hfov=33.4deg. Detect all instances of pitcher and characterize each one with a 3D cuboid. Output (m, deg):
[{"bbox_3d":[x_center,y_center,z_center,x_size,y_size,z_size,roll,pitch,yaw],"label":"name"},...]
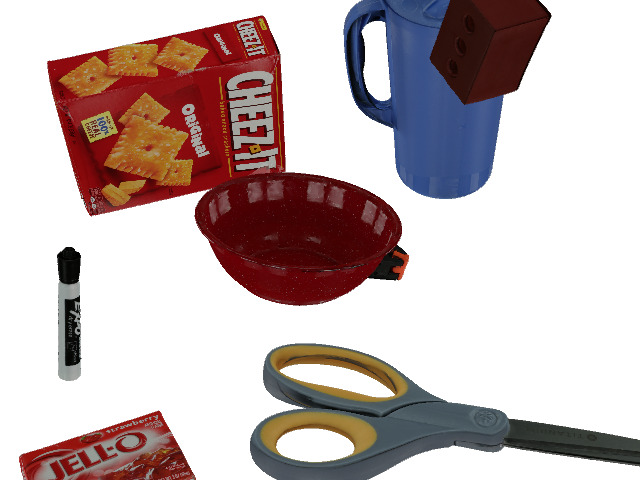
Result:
[{"bbox_3d":[0.121,-0.162,1.114,0.149,0.243,0.144,29,54,29],"label":"pitcher"}]

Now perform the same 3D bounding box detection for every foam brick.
[{"bbox_3d":[0.121,-0.146,0.770,0.051,0.053,0.078,-20,-29,-24],"label":"foam brick"}]

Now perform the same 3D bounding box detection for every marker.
[{"bbox_3d":[-0.207,0.061,0.880,0.020,0.121,0.020,5,26,-3],"label":"marker"}]

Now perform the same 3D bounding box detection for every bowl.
[{"bbox_3d":[-0.019,0.005,0.839,0.162,0.055,0.162,4,28,-2],"label":"bowl"}]

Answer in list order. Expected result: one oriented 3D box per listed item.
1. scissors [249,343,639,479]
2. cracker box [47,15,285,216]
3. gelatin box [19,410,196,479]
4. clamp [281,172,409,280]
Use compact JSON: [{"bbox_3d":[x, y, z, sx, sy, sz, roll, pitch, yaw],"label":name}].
[{"bbox_3d":[0.057,0.090,0.460,0.202,0.016,0.096,16,34,23],"label":"scissors"},{"bbox_3d":[-0.145,-0.118,1.055,0.213,0.072,0.164,-13,-38,-10],"label":"cracker box"},{"bbox_3d":[-0.123,0.139,0.616,0.089,0.030,0.073,-15,27,-19],"label":"gelatin box"},{"bbox_3d":[-0.009,-0.005,1.151,0.210,0.036,0.164,26,36,14],"label":"clamp"}]
